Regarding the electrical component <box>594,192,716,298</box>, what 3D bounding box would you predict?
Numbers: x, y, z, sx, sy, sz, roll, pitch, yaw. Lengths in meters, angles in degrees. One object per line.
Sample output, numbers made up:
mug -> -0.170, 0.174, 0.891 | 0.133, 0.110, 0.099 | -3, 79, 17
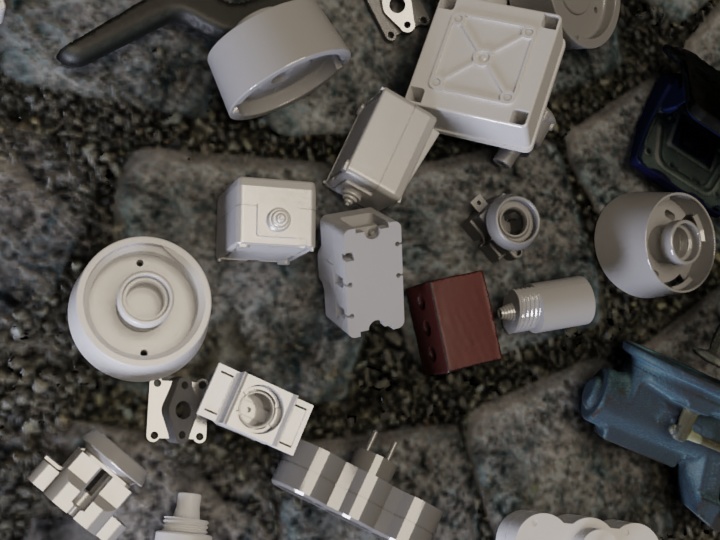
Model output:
electrical component -> 0.271, -0.024, 0.975 | 0.099, 0.064, 0.099 | 1, 87, -31

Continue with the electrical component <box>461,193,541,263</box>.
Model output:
electrical component -> 0.123, -0.038, 0.919 | 0.048, 0.055, 0.066 | -43, 97, -19

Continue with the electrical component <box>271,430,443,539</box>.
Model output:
electrical component -> 0.006, 0.164, 0.854 | 0.138, 0.052, 0.073 | 29, 74, -12

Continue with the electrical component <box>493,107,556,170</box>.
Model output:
electrical component -> 0.139, -0.118, 0.942 | 0.048, 0.048, 0.062 | 32, 81, -12

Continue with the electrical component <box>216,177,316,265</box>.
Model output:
electrical component -> -0.072, -0.041, 0.833 | 0.062, 0.096, 0.061 | 3, 81, -19

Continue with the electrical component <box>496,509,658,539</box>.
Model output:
electrical component -> 0.191, 0.232, 0.896 | 0.138, 0.074, 0.052 | 10, 80, -17

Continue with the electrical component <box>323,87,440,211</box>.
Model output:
electrical component -> 0.017, -0.090, 0.887 | 0.061, 0.062, 0.096 | 28, 75, -13

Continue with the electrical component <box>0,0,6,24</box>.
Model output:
electrical component -> -0.306, -0.212, 0.800 | 0.062, 0.061, 0.096 | -21, 97, -20

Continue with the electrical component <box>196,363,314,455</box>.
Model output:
electrical component -> -0.083, 0.107, 0.826 | 0.081, 0.064, 0.042 | 27, 74, -14

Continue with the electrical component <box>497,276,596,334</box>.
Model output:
electrical component -> 0.157, 0.032, 0.927 | 0.081, 0.043, 0.043 | -8, 85, -19

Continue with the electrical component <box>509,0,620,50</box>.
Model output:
electrical component -> 0.176, -0.246, 0.955 | 0.108, 0.060, 0.108 | 0, 90, -44

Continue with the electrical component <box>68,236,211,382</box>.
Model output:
electrical component -> -0.163, 0.027, 0.807 | 0.108, 0.060, 0.108 | 4, 76, -15

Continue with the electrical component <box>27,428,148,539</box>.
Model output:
electrical component -> -0.194, 0.154, 0.787 | 0.078, 0.058, 0.057 | 43, 75, -9

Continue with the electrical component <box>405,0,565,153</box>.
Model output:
electrical component -> 0.106, -0.166, 0.907 | 0.109, 0.056, 0.108 | 15, 76, 17

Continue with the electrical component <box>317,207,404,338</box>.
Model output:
electrical component -> 0.000, 0.000, 0.863 | 0.050, 0.056, 0.089 | -11, 111, -22

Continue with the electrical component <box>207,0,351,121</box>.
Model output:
electrical component -> -0.069, -0.171, 0.849 | 0.108, 0.108, 0.060 | -26, 86, -20

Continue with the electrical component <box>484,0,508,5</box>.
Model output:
electrical component -> 0.114, -0.266, 0.953 | 0.043, 0.043, 0.081 | 13, 79, -16

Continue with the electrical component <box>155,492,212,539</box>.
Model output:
electrical component -> -0.132, 0.199, 0.809 | 0.048, 0.048, 0.062 | 11, 73, -17
